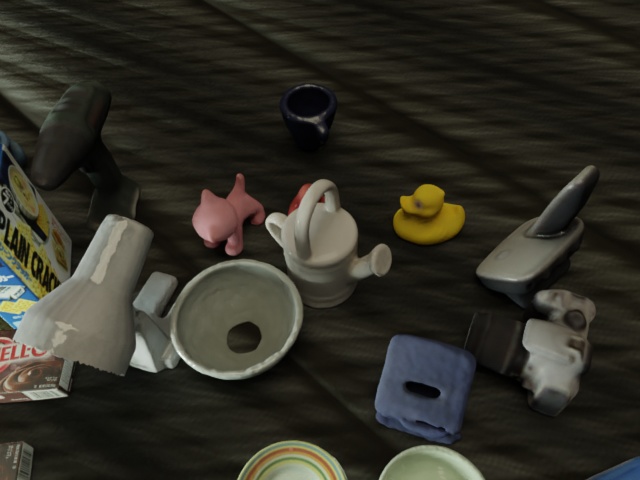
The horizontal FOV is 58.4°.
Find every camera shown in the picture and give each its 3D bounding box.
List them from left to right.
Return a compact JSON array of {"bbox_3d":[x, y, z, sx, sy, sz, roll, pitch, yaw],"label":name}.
[{"bbox_3d":[0.255,0.119,0.704,0.136,0.101,0.143,17,58,15],"label":"camera"}]

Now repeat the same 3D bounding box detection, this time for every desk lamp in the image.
[{"bbox_3d":[-0.237,0.082,0.686,0.117,0.214,0.203,15,57,13],"label":"desk lamp"}]

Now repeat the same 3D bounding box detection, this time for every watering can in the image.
[{"bbox_3d":[0.008,0.001,0.742,0.172,0.194,0.101,5,55,6],"label":"watering can"}]

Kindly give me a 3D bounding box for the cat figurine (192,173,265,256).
[{"bbox_3d":[-0.137,-0.039,0.823,0.067,0.118,0.128,19,58,16],"label":"cat figurine"}]

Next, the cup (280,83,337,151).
[{"bbox_3d":[-0.011,-0.183,0.932,0.092,0.095,0.117,-20,56,-11],"label":"cup"}]

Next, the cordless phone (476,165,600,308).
[{"bbox_3d":[0.285,-0.010,0.741,0.094,0.185,0.148,38,65,25],"label":"cordless phone"}]

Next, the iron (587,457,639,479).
[{"bbox_3d":[0.299,0.287,0.560,0.258,0.141,0.118,-19,56,-10],"label":"iron"}]

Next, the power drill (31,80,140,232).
[{"bbox_3d":[-0.331,-0.108,0.825,0.075,0.208,0.229,-4,55,0],"label":"power drill"}]

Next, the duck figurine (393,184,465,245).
[{"bbox_3d":[0.160,-0.045,0.832,0.104,0.086,0.077,-1,55,2],"label":"duck figurine"}]

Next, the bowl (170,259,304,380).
[{"bbox_3d":[-0.102,0.112,0.743,0.167,0.075,0.167,-1,55,2],"label":"bowl"}]

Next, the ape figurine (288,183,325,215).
[{"bbox_3d":[-0.015,-0.045,0.837,0.078,0.092,0.076,-18,56,-9],"label":"ape figurine"}]

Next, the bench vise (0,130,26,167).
[{"bbox_3d":[-0.546,-0.122,0.839,0.121,0.220,0.207,6,56,7],"label":"bench vise"}]

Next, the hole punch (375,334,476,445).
[{"bbox_3d":[0.125,0.176,0.676,0.108,0.091,0.101,13,57,12],"label":"hole punch"}]
